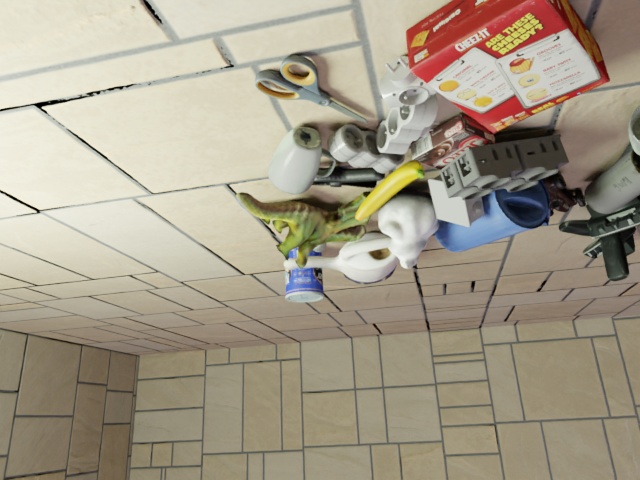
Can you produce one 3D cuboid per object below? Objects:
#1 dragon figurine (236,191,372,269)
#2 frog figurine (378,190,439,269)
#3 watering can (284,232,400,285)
[{"bbox_3d":[0.003,-0.056,1.106,0.242,0.124,0.405,-24,159,7],"label":"dragon figurine"},{"bbox_3d":[0.183,-0.021,1.064,0.137,0.160,0.122,5,173,-37],"label":"frog figurine"},{"bbox_3d":[0.088,0.051,1.338,0.348,0.106,0.221,-10,160,0],"label":"watering can"}]
